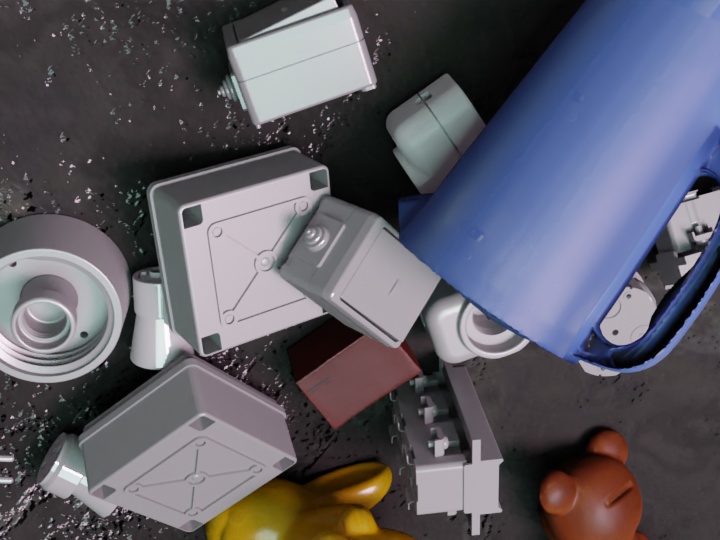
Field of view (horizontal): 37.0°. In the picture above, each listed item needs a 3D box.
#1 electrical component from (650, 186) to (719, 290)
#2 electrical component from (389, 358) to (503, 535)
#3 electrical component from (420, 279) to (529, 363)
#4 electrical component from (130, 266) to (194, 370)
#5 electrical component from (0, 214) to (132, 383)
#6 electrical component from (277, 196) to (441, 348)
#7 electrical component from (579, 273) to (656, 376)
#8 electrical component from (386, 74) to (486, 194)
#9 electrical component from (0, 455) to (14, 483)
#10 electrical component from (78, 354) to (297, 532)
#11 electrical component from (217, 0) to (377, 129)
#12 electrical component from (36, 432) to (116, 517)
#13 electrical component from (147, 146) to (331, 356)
[{"bbox_3d":[0.274,-0.033,0.770,0.121,0.078,0.063,-16,87,-3],"label":"electrical component"},{"bbox_3d":[0.058,0.122,0.776,0.063,0.121,0.078,-5,116,-5],"label":"electrical component"},{"bbox_3d":[0.092,0.025,0.770,0.095,0.059,0.053,-20,117,-1],"label":"electrical component"},{"bbox_3d":[-0.138,0.030,0.742,0.044,0.044,0.065,-2,111,-9],"label":"electrical component"},{"bbox_3d":[-0.207,0.024,0.714,0.108,0.060,0.108,-4,115,-8],"label":"electrical component"},{"bbox_3d":[0.000,0.000,0.685,0.096,0.061,0.061,39,79,-45],"label":"electrical component"},{"bbox_3d":[0.180,0.034,0.795,0.080,0.051,0.080,-4,116,-9],"label":"electrical component"},{"bbox_3d":[0.062,-0.074,0.721,0.059,0.053,0.095,-34,116,7],"label":"electrical component"},{"bbox_3d":[-0.286,0.140,0.763,0.077,0.047,0.065,5,114,-13],"label":"electrical component"},{"bbox_3d":[-0.120,0.124,0.756,0.109,0.056,0.109,-35,138,16],"label":"electrical component"},{"bbox_3d":[-0.046,-0.134,0.668,0.096,0.061,0.061,-19,117,-1],"label":"electrical component"},{"bbox_3d":[-0.201,0.149,0.784,0.055,0.045,0.045,32,106,-21],"label":"electrical component"},{"bbox_3d":[-0.074,-0.014,0.704,0.109,0.056,0.108,-19,119,-27],"label":"electrical component"}]
